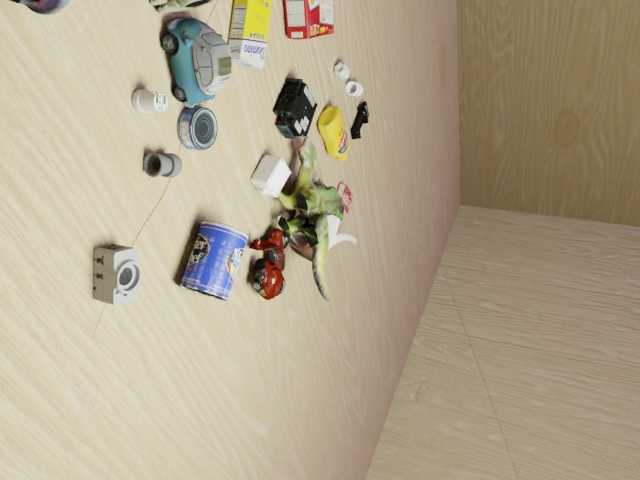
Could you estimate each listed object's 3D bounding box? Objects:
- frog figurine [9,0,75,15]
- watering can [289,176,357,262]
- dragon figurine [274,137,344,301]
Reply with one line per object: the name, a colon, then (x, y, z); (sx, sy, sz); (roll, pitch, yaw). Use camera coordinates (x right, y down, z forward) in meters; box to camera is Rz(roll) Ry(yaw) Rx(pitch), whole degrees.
frog figurine: (-0.343, -0.370, 0.649); (0.122, 0.163, 0.134); (21, -36, -7)
watering can: (0.012, -0.029, 1.508); (0.104, 0.229, 0.341); (-2, -39, 35)
dragon figurine: (0.004, -0.069, 1.364); (0.121, 0.408, 0.246); (-12, 10, 38)
